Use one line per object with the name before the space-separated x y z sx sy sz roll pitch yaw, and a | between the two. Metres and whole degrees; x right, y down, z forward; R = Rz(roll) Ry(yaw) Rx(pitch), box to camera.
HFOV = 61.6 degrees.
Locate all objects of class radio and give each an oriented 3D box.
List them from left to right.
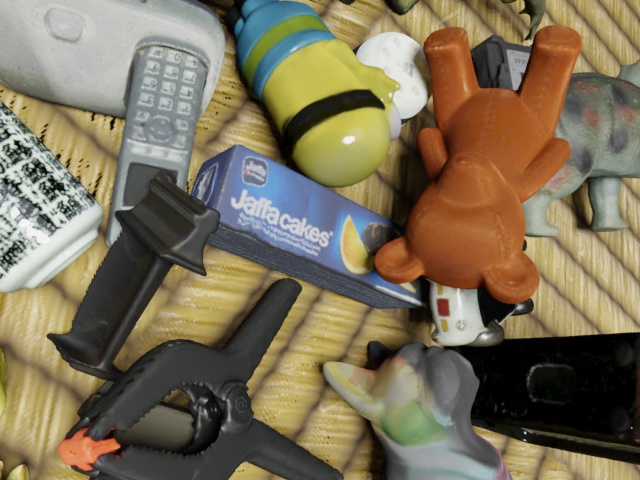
radio | 0.206 0.127 0.425 0.131 0.229 0.073 22 69 -20

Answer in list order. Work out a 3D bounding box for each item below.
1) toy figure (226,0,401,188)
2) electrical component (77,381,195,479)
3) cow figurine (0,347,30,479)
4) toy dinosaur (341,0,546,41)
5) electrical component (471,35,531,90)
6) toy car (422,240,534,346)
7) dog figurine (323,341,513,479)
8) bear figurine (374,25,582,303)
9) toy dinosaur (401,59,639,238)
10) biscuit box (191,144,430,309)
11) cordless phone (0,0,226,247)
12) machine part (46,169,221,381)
toy figure | -0.013 -0.121 0.421 0.089 0.082 0.180 -35 79 -11
electrical component | -0.112 0.133 0.362 0.102 0.045 0.078 20 78 -23
cow figurine | -0.224 0.095 0.293 0.098 0.068 0.167 -11 94 -22
toy dinosaur | 0.083 -0.283 0.452 0.471 0.199 0.105 14 75 -31
electrical component | 0.202 -0.151 0.577 0.075 0.048 0.119 3 78 -27
toy car | 0.146 0.041 0.477 0.201 0.056 0.073 -10 93 -57
dog figurine | 0.074 0.187 0.419 0.108 0.191 0.219 -8 54 -51
bear figurine | 0.112 -0.059 0.386 0.196 0.120 0.131 -55 145 -43
toy dinosaur | 0.266 -0.099 0.537 0.405 0.131 0.192 -1 89 -24
biscuit box | -0.001 -0.001 0.420 0.202 0.063 0.059 23 70 -31
cordless phone | -0.152 -0.084 0.370 0.146 0.089 0.184 8 96 -27
machine part | -0.120 0.026 0.349 0.139 0.084 0.039 -56 147 3
